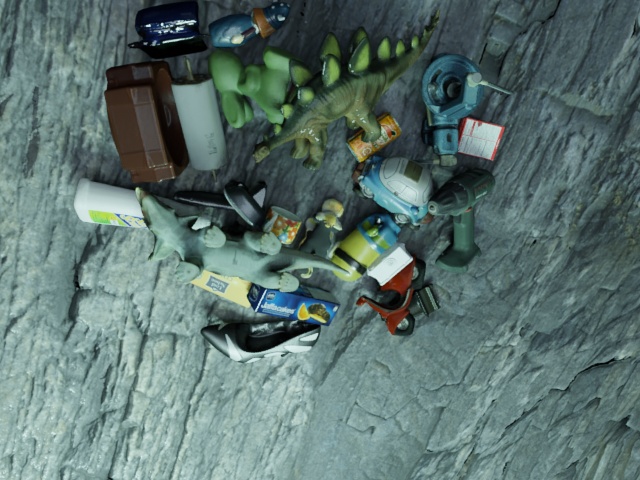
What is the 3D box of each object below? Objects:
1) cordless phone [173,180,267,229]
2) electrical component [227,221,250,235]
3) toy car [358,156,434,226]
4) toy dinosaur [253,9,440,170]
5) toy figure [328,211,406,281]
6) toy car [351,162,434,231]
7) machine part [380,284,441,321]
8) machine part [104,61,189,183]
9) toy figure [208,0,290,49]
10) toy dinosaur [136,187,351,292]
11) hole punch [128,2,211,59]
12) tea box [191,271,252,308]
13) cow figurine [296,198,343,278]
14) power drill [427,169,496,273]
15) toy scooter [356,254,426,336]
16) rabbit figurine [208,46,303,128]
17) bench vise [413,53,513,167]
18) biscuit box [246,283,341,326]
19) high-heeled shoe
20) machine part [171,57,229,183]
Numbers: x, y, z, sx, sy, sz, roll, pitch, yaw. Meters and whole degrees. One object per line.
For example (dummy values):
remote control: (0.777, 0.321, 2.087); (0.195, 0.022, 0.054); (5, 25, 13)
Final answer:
cordless phone: (-0.196, -0.078, 1.050); (0.184, 0.147, 0.088); (6, 99, -8)
electrical component: (-0.142, 0.014, 1.117); (0.119, 0.075, 0.047); (31, 103, -2)
toy car: (0.162, -0.111, 1.040); (0.161, 0.103, 0.109); (33, 59, -12)
toy dinosaur: (0.059, -0.276, 0.988); (0.471, 0.105, 0.198); (-35, 137, -24)
toy figure: (0.095, 0.008, 1.104); (0.180, 0.089, 0.082); (-38, 121, 10)
toy car: (0.160, -0.096, 1.133); (0.202, 0.053, 0.089); (30, 106, -16)
machine part: (0.205, 0.157, 1.233); (0.139, 0.039, 0.084); (-23, 115, 1)
machine part: (-0.305, -0.212, 0.961); (0.087, 0.201, 0.200); (-8, 110, -1)
toy figure: (-0.128, -0.398, 0.991); (0.155, 0.058, 0.064); (-15, 89, 2)
toy dinosaur: (-0.159, 0.023, 1.012); (0.405, 0.192, 0.131); (17, 95, -23)
hole punch: (-0.267, -0.382, 0.958); (0.142, 0.116, 0.092); (-7, 102, -4)
tea box: (-0.204, 0.060, 1.138); (0.169, 0.068, 0.098); (25, 104, -15)
cow figurine: (-0.004, -0.005, 1.122); (0.068, 0.098, 0.167); (23, 105, -7)
power drill: (0.281, -0.037, 1.106); (0.232, 0.086, 0.207); (-36, 128, -39)
toy scooter: (0.154, 0.112, 1.182); (0.135, 0.075, 0.183); (12, 83, 16)
rabbit figurine: (-0.132, -0.295, 1.016); (0.170, 0.121, 0.159); (18, 113, 7)
bench vise: (0.246, -0.249, 1.000); (0.129, 0.240, 0.223); (10, 92, -5)
biscuit box: (-0.055, 0.130, 1.145); (0.202, 0.059, 0.062); (17, 108, -35)
high-heeled shoe: (-0.122, 0.202, 1.175); (0.248, 0.086, 0.145); (20, 130, -31)
machine part: (-0.224, -0.220, 1.016); (0.079, 0.079, 0.242); (-8, 120, -3)
